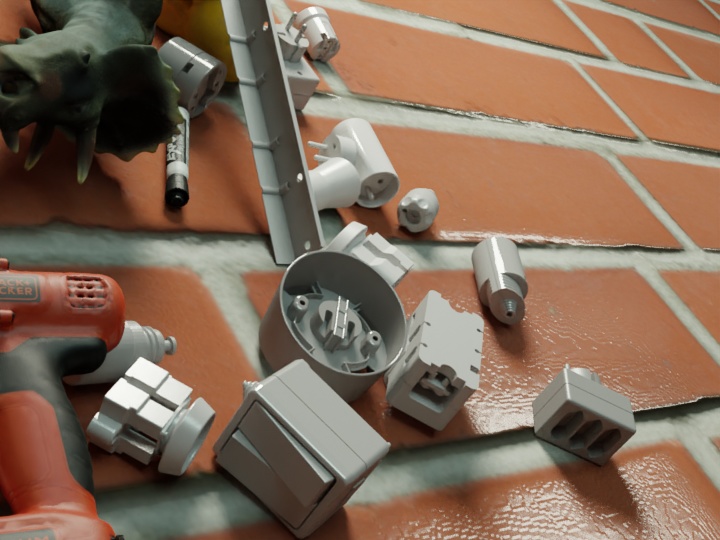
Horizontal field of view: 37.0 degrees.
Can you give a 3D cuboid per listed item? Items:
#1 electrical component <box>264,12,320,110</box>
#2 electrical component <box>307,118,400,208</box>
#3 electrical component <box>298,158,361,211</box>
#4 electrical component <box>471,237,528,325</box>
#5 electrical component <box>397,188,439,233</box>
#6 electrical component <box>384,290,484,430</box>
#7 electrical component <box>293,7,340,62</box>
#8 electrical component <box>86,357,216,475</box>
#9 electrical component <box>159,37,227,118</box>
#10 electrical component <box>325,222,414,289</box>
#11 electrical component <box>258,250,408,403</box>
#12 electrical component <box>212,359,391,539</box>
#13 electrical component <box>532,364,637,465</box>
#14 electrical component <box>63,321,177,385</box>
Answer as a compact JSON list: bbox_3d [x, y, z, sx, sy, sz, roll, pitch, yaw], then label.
[{"bbox_3d":[-0.074,-0.209,1.025,0.047,0.075,0.083,-2,47,-44],"label":"electrical component"},{"bbox_3d":[-0.011,-0.100,0.970,0.079,0.043,0.077,9,40,-35],"label":"electrical component"},{"bbox_3d":[-0.036,-0.068,0.908,0.044,0.044,0.065,47,39,18],"label":"electrical component"},{"bbox_3d":[0.125,0.013,0.946,0.043,0.043,0.081,22,34,-20],"label":"electrical component"},{"bbox_3d":[0.056,-0.059,0.987,0.035,0.035,0.061,36,29,1],"label":"electrical component"},{"bbox_3d":[0.054,0.068,0.795,0.050,0.055,0.089,29,32,-9],"label":"electrical component"},{"bbox_3d":[-0.045,-0.249,1.141,0.040,0.040,0.046,1,51,-42],"label":"electrical component"},{"bbox_3d":[-0.118,0.087,0.623,0.055,0.048,0.066,28,32,3],"label":"electrical component"},{"bbox_3d":[-0.149,-0.166,0.920,0.047,0.055,0.055,35,32,7],"label":"electrical component"},{"bbox_3d":[0.000,0.000,0.835,0.057,0.058,0.078,41,32,5],"label":"electrical component"},{"bbox_3d":[-0.020,0.042,0.754,0.099,0.064,0.099,24,34,-17],"label":"electrical component"},{"bbox_3d":[-0.043,0.104,0.652,0.096,0.061,0.061,43,33,12],"label":"electrical component"},{"bbox_3d":[0.178,0.106,0.869,0.066,0.047,0.076,26,34,-14],"label":"electrical component"},{"bbox_3d":[-0.147,0.048,0.651,0.078,0.040,0.040,0,46,-43],"label":"electrical component"}]
